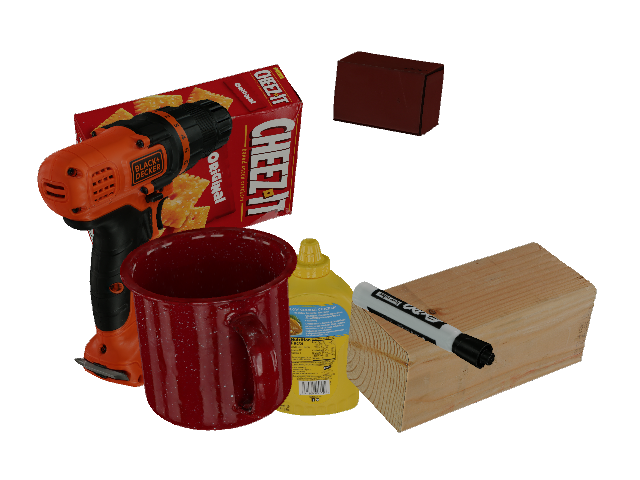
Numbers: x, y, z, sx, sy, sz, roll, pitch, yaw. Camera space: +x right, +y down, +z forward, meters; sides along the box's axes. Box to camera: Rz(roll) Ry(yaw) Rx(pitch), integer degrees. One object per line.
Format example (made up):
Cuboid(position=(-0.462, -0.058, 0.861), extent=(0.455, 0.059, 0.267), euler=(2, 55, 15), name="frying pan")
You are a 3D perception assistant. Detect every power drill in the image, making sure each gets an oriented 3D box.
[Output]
Cuboid(position=(-0.124, -0.002, 0.788), extent=(0.057, 0.188, 0.184), euler=(12, 26, 32), name="power drill")

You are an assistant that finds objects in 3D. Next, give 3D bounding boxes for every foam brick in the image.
Cuboid(position=(0.055, -0.121, 0.872), extent=(0.078, 0.051, 0.052), euler=(13, 22, 20), name="foam brick")

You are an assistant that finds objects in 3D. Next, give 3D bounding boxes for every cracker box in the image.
Cuboid(position=(-0.130, -0.072, 1.071), extent=(0.213, 0.072, 0.164), euler=(-17, -37, -20), name="cracker box")

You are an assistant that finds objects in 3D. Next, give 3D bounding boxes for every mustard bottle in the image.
Cuboid(position=(-0.009, 0.089, 1.122), extent=(0.096, 0.192, 0.058), euler=(-1, 23, 1), name="mustard bottle")

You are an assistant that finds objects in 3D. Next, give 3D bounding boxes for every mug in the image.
Cuboid(position=(-0.051, 0.052, 0.564), extent=(0.093, 0.081, 0.117), euler=(-15, 27, -26), name="mug")

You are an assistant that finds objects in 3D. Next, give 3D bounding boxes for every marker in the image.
Cuboid(position=(0.072, 0.060, 0.758), extent=(0.121, 0.020, 0.020), euler=(26, 17, 38), name="marker")

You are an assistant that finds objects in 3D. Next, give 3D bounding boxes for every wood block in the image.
Cuboid(position=(0.135, 0.082, 0.963), extent=(0.205, 0.090, 0.091), euler=(-16, 37, -26), name="wood block")
